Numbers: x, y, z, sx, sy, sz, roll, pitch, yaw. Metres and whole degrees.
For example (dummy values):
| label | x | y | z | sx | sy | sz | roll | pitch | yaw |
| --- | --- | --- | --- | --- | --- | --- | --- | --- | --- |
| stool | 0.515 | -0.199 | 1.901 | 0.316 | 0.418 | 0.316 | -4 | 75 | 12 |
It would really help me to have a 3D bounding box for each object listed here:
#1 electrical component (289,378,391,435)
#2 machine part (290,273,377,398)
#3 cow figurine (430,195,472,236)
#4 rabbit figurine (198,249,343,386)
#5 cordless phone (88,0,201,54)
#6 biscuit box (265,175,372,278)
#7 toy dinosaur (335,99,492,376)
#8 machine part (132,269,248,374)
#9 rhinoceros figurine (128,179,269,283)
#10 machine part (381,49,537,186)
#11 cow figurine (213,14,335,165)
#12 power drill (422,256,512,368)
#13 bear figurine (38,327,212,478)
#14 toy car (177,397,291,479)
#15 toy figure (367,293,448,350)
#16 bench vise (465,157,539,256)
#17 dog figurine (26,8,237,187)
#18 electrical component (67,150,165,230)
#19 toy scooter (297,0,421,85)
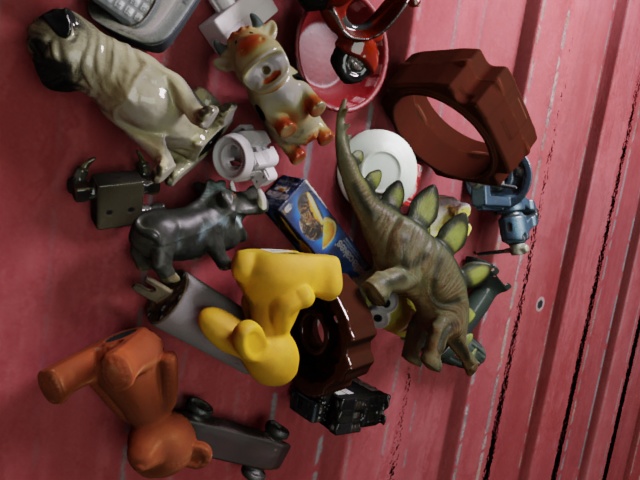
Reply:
| label | x | y | z | sx | sy | sz | roll | pitch | yaw |
| --- | --- | --- | --- | --- | --- | --- | --- | --- | --- |
| electrical component | 0.023 | 0.248 | 0.830 | 0.134 | 0.115 | 0.058 | 9 | 92 | -38 |
| machine part | 0.003 | 0.125 | 0.748 | 0.056 | 0.180 | 0.179 | -6 | 105 | -40 |
| cow figurine | 0.161 | -0.017 | 0.896 | 0.167 | 0.098 | 0.068 | -28 | 127 | -10 |
| rabbit figurine | -0.057 | 0.098 | 0.653 | 0.162 | 0.122 | 0.173 | -5 | 102 | -53 |
| cordless phone | -0.208 | -0.296 | 0.547 | 0.184 | 0.089 | 0.146 | 34 | 80 | -33 |
| biscuit box | -0.002 | -0.002 | 0.785 | 0.059 | 0.063 | 0.202 | -50 | 125 | -15 |
| toy dinosaur | 0.128 | 0.027 | 0.779 | 0.198 | 0.105 | 0.470 | -46 | 114 | -21 |
| machine part | -0.135 | 0.110 | 0.700 | 0.243 | 0.079 | 0.079 | 40 | 76 | -35 |
| rhinoceros figurine | -0.145 | -0.019 | 0.658 | 0.190 | 0.073 | 0.112 | -22 | 119 | -43 |
| machine part | 0.203 | -0.179 | 0.809 | 0.087 | 0.202 | 0.200 | -49 | 125 | -13 |
| cow figurine | -0.053 | -0.181 | 0.648 | 0.085 | 0.127 | 0.194 | -39 | 165 | 0 |
| power drill | 0.268 | 0.137 | 1.014 | 0.231 | 0.086 | 0.207 | 39 | 73 | -38 |
| bear figurine | -0.215 | 0.207 | 0.624 | 0.132 | 0.120 | 0.195 | -38 | 114 | -74 |
| toy car | -0.131 | 0.283 | 0.761 | 0.202 | 0.053 | 0.089 | 28 | 88 | -34 |
| toy figure | 0.136 | 0.124 | 0.882 | 0.180 | 0.089 | 0.082 | 24 | 77 | -23 |
| bench vise | 0.317 | -0.076 | 0.961 | 0.240 | 0.129 | 0.223 | -3 | 96 | -54 |
| dog figurine | -0.201 | -0.165 | 0.589 | 0.190 | 0.172 | 0.121 | 41 | 89 | -4 |
| electrical component | -0.231 | -0.056 | 0.613 | 0.102 | 0.045 | 0.078 | -17 | 139 | -31 |
| toy scooter | 0.048 | -0.295 | 0.654 | 0.135 | 0.075 | 0.183 | -33 | 125 | 4 |
